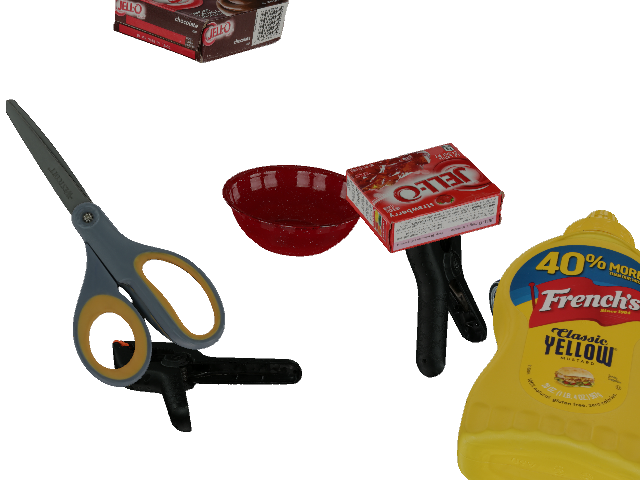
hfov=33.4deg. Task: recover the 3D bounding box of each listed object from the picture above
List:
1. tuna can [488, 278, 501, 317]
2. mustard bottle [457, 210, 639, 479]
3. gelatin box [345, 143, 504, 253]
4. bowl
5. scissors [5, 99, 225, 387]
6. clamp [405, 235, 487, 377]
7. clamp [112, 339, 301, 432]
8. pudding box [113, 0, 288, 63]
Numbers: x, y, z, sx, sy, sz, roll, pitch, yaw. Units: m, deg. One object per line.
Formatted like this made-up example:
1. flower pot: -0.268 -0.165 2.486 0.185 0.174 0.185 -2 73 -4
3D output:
1. tuna can: 0.217 0.078 1.149 0.033 0.086 0.086 -19 5 -15
2. mustard bottle: 0.136 0.050 0.555 0.096 0.058 0.191 9 42 15
3. gelatin box: 0.072 -0.032 0.747 0.089 0.030 0.073 -15 38 -17
4. bowl: -0.028 -0.027 1.166 0.162 0.055 0.162 4 27 -2
5. scissors: -0.146 0.007 0.636 0.202 0.096 0.016 38 -15 11
6. clamp: 0.100 0.032 0.925 0.039 0.171 0.120 -12 14 26
7. clamp: -0.147 0.139 1.084 0.210 0.036 0.164 9 17 33
8. pudding box: -0.094 -0.178 0.846 0.090 0.039 0.113 24 28 25
